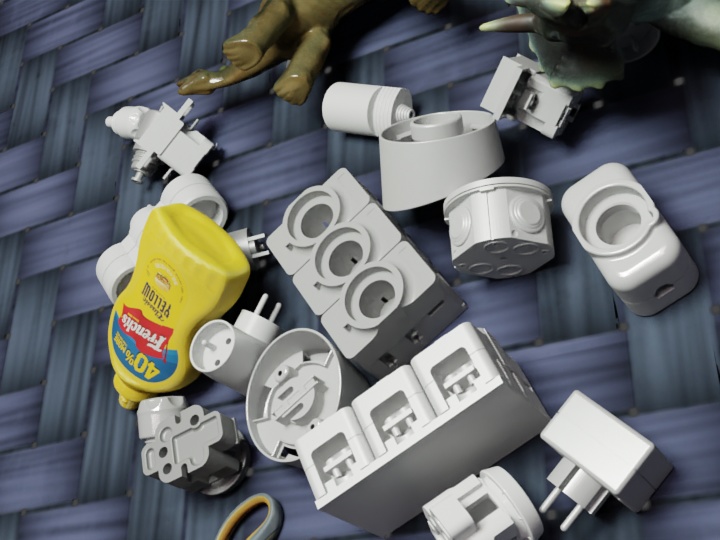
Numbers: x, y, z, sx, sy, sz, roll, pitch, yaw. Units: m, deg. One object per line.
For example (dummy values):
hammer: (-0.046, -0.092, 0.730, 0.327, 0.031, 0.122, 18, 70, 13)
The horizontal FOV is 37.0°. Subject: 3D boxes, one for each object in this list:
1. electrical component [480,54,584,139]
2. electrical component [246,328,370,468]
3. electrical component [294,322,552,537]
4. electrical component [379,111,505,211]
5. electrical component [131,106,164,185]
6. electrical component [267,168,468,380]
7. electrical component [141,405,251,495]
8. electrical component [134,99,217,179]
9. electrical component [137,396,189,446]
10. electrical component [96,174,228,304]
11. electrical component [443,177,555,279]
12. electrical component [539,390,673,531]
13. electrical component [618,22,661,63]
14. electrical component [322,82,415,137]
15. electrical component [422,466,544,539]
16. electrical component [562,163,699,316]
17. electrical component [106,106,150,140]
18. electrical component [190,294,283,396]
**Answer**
electrical component: (0.134, -0.132, 0.819, 0.064, 0.081, 0.042, 29, 113, 14)
electrical component: (-0.041, 0.100, 0.816, 0.099, 0.064, 0.099, -16, 58, 26)
electrical component: (0.042, 0.109, 0.739, 0.150, 0.089, 0.061, -36, 51, 12)
electrical component: (0.062, -0.086, 0.829, 0.099, 0.064, 0.099, -9, 20, 3)
electrical component: (-0.204, -0.121, 1.059, 0.040, 0.040, 0.078, 11, 72, 37)
electrical component: (0.000, 0.000, 0.844, 0.089, 0.062, 0.150, -43, 50, 7)
electrical component: (-0.124, 0.145, 0.851, 0.078, 0.057, 0.058, -28, 53, 19)
electrical component: (-0.174, -0.120, 1.021, 0.081, 0.064, 0.042, -52, 9, -1)
electrical component: (-0.162, 0.137, 0.892, 0.043, 0.043, 0.062, -12, 79, 28)
electrical component: (-0.189, -0.034, 0.995, 0.138, 0.052, 0.073, -46, 46, 4)
electrical component: (0.102, -0.031, 0.782, 0.080, 0.080, 0.051, -15, 64, 27)
electrical component: (0.146, 0.130, 0.686, 0.076, 0.047, 0.066, -51, 50, -2)
electrical component: (0.183, -0.194, 0.839, 0.079, 0.043, 0.077, -28, 53, 19)
electrical component: (0.012, -0.136, 0.922, 0.081, 0.043, 0.043, 13, 74, 38)
electrical component: (0.081, 0.165, 0.698, 0.057, 0.078, 0.058, -32, 49, -12)
electrical component: (0.183, -0.024, 0.737, 0.054, 0.059, 0.095, -35, 51, 13)
electrical component: (-0.238, -0.151, 1.102, 0.061, 0.035, 0.035, 9, 71, 39)
electrical component: (-0.087, 0.058, 0.861, 0.043, 0.077, 0.079, 18, 76, 39)
